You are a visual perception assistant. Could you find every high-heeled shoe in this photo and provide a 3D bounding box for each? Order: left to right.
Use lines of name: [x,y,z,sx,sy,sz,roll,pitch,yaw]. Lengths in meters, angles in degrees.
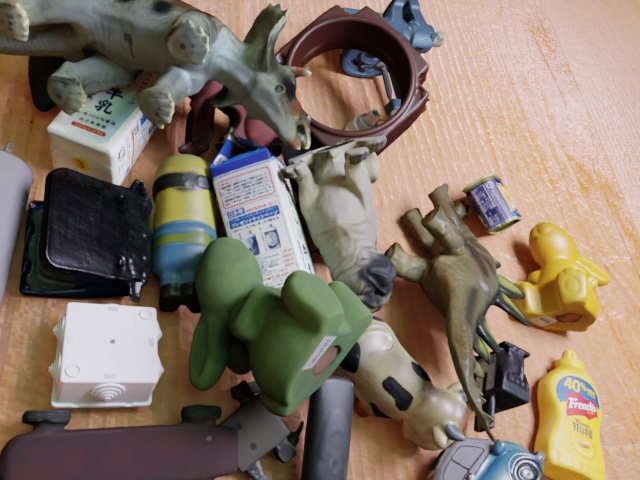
high-heeled shoe: [-0.279,-0.249,0.703,0.145,0.086,0.248,31,64,-51]

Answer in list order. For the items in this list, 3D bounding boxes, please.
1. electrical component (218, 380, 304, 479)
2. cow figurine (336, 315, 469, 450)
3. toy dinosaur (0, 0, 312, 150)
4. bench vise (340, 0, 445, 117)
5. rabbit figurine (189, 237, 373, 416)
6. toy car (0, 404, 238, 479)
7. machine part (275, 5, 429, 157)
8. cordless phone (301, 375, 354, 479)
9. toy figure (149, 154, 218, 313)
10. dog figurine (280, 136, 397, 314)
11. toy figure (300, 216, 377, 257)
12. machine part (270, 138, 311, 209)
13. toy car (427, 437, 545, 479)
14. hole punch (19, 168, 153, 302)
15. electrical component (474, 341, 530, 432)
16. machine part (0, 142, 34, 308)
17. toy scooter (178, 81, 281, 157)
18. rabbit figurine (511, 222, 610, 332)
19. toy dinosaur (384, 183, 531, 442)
electrical component: [-0.064,0.197,0.562,0.078,0.045,0.102,-42,85,-12]
cow figurine: [0.091,0.164,0.610,0.194,0.127,0.085,51,52,-18]
toy dinosaur: [-0.192,-0.213,0.581,0.405,0.131,0.192,18,33,5]
bench vise: [0.126,-0.302,0.917,0.223,0.129,0.240,1,70,-34]
rabbit figurine: [-0.058,0.074,0.528,0.170,0.159,0.121,38,16,26]
toy car: [-0.175,0.197,0.487,0.202,0.053,0.089,5,66,-24]
machine part: [0.041,-0.222,0.783,0.201,0.087,0.201,-42,83,-7]
cordless phone: [-0.024,0.219,0.512,0.146,0.089,0.184,13,72,-24]
toy figure: [-0.149,-0.012,0.604,0.082,0.089,0.180,13,54,-30]
dog figurine: [0.038,-0.020,0.661,0.172,0.121,0.190,-46,124,-59]
toy figure: [-0.001,-0.002,0.706,0.154,0.064,0.057,6,100,-22]
machine part: [-0.016,-0.090,0.729,0.084,0.039,0.138,-52,130,-34]
toy car: [0.176,0.287,0.618,0.103,0.109,0.162,39,59,25]
hole punch: [-0.241,0.002,0.554,0.115,0.092,0.142,19,52,-43]
electrical component: [0.236,0.200,0.712,0.048,0.075,0.119,28,48,-13]
machine part: [-0.326,0.000,0.502,0.079,0.079,0.243,11,57,-25]
toy scooter: [-0.119,-0.143,0.697,0.183,0.075,0.135,33,60,-35]
rabbit figurine: [0.392,0.052,0.863,0.162,0.122,0.173,17,54,-27]
toy dinosaur: [0.186,0.052,0.709,0.198,0.105,0.471,43,31,-5]
